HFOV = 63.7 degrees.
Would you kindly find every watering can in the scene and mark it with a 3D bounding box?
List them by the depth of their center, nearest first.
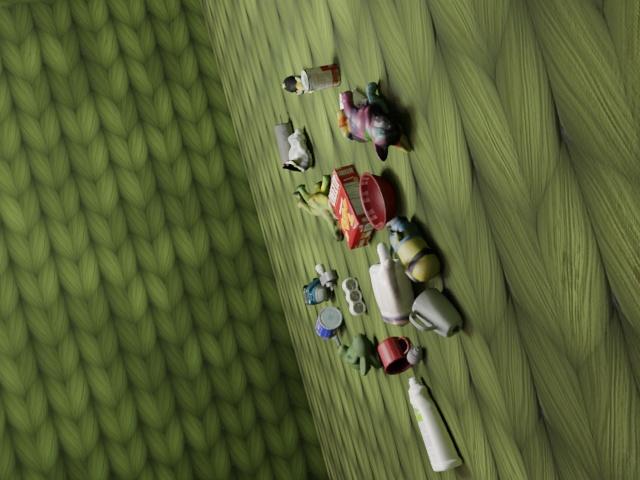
[{"bbox_3d":[0.190,0.121,1.352,0.349,0.104,0.224,-40,-65,-83],"label":"watering can"}]

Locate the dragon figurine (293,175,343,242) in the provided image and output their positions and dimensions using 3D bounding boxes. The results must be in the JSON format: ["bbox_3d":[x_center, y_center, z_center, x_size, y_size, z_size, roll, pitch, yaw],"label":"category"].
[{"bbox_3d":[0.006,-0.097,1.930,0.244,0.123,0.405,64,165,8],"label":"dragon figurine"}]

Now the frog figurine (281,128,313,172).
[{"bbox_3d":[-0.077,-0.352,2.028,0.136,0.123,0.161,109,180,-78],"label":"frog figurine"}]
